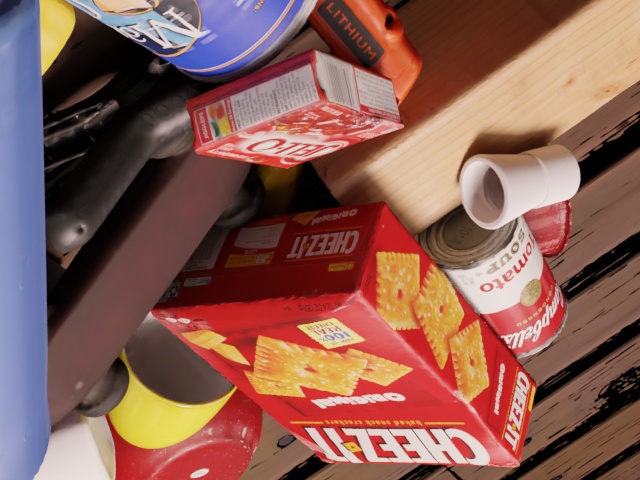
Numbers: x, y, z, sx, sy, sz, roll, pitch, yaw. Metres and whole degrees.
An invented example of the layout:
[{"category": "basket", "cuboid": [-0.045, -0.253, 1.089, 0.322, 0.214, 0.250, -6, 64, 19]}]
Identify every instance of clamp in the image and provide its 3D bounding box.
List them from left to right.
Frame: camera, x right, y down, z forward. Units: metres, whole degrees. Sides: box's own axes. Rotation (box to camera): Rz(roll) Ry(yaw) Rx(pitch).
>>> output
[{"category": "clamp", "cuboid": [-0.102, -0.068, 0.558, 0.171, 0.120, 0.039, -44, 134, -21]}]

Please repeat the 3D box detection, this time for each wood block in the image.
[{"category": "wood block", "cuboid": [0.088, -0.096, 0.650, 0.206, 0.091, 0.090, -35, 144, 5]}]

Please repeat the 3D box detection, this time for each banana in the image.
[{"category": "banana", "cuboid": [-0.021, 0.002, 0.714, 0.070, 0.037, 0.197, 6, 143, 23]}]

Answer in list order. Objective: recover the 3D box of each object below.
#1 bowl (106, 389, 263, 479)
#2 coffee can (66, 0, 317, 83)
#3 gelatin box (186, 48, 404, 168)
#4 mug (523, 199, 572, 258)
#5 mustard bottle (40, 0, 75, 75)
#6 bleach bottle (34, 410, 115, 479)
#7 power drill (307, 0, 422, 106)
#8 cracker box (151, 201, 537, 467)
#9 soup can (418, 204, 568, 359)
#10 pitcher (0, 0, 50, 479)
[{"category": "bowl", "cuboid": [-0.107, 0.167, 0.853, 0.162, 0.055, 0.162, -20, 143, -16]}, {"category": "coffee can", "cuboid": [-0.077, -0.142, 0.463, 0.103, 0.103, 0.140, -44, 143, 17]}, {"category": "gelatin box", "cuboid": [-0.010, -0.061, 0.521, 0.073, 0.030, 0.089, -17, 170, 26]}, {"category": "mug", "cuboid": [0.118, -0.022, 0.775, 0.081, 0.093, 0.117, -14, 176, -16]}, {"category": "mustard bottle", "cuboid": [-0.201, -0.116, 0.442, 0.096, 0.058, 0.191, -35, 145, 20]}, {"category": "bleach bottle", "cuboid": [-0.268, 0.173, 0.723, 0.250, 0.102, 0.068, -19, 104, -6]}, {"category": "power drill", "cuboid": [0.083, -0.154, 0.550, 0.188, 0.057, 0.184, -40, 109, 13]}, {"category": "cracker box", "cuboid": [0.018, 0.071, 0.682, 0.164, 0.072, 0.213, -6, 141, 36]}, {"category": "soup can", "cuboid": [0.113, 0.021, 0.691, 0.068, 0.068, 0.102, -34, 131, 3]}, {"category": "pitcher", "cuboid": [-0.176, 0.007, 0.419, 0.144, 0.149, 0.243, -1, 130, -18]}]
